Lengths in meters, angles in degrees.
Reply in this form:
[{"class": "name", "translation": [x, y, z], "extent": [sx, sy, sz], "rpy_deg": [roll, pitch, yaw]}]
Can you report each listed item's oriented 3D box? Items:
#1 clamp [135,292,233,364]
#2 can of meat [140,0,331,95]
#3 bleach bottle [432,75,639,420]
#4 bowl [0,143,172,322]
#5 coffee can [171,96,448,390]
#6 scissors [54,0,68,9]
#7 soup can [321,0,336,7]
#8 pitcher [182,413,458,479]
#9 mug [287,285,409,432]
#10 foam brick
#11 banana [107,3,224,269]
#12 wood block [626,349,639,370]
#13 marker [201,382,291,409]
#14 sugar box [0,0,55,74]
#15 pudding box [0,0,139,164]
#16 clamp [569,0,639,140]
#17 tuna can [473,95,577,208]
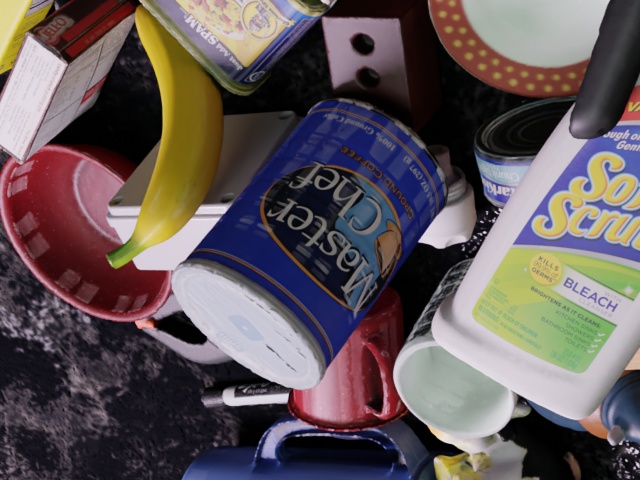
[{"class": "clamp", "translation": [-0.065, 0.075, 0.848], "extent": [0.172, 0.039, 0.120], "rpy_deg": [-3, 112, 32]}, {"class": "can of meat", "translation": [-0.050, -0.155, 0.656], "extent": [0.102, 0.057, 0.084], "rpy_deg": [45, 132, -7]}, {"class": "bleach bottle", "translation": [0.151, -0.037, 0.523], "extent": [0.103, 0.068, 0.251], "rpy_deg": [30, 116, 15]}, {"class": "bowl", "translation": [-0.169, -0.016, 0.830], "extent": [0.162, 0.055, 0.162], "rpy_deg": [16, 130, 20]}, {"class": "coffee can", "translation": [-0.004, 0.001, 0.621], "extent": [0.103, 0.140, 0.103], "rpy_deg": [30, 153, 17]}, {"class": "scissors", "translation": [-0.206, -0.215, 0.729], "extent": [0.096, 0.016, 0.202], "rpy_deg": [23, 131, 14]}, {"class": "soup can", "translation": [-0.009, -0.190, 0.597], "extent": [0.102, 0.068, 0.069], "rpy_deg": [43, 133, -6]}, {"class": "pitcher", "translation": [-0.001, 0.220, 0.867], "extent": [0.243, 0.149, 0.144], "rpy_deg": [-2, 158, 35]}, {"class": "mug", "translation": [0.024, 0.082, 0.753], "extent": [0.117, 0.093, 0.081], "rpy_deg": [-140, 42, -61]}, {"class": "foam brick", "translation": [0.039, -0.108, 0.642], "extent": [0.053, 0.051, 0.078], "rpy_deg": [7, 126, 27]}, {"class": "banana", "translation": [-0.094, -0.077, 0.671], "extent": [0.070, 0.198, 0.037], "rpy_deg": [-3, 151, 9]}, {"class": "wood block", "translation": [0.210, 0.011, 0.605], "extent": [0.206, 0.090, 0.091], "rpy_deg": [-9, 119, 34]}, {"class": "marker", "translation": [-0.053, 0.129, 0.896], "extent": [0.121, 0.020, 0.020], "rpy_deg": [-10, 118, 35]}, {"class": "sugar box", "translation": [-0.209, -0.198, 0.700], "extent": [0.093, 0.048, 0.176], "rpy_deg": [42, 134, -1]}, {"class": "pudding box", "translation": [-0.178, -0.116, 0.736], "extent": [0.039, 0.090, 0.114], "rpy_deg": [38, 134, -1]}, {"class": "clamp", "translation": [0.151, -0.153, 0.457], "extent": [0.210, 0.036, 0.164], "rpy_deg": [-30, 77, 33]}, {"class": "tuna can", "translation": [0.131, -0.052, 0.606], "extent": [0.086, 0.086, 0.034], "rpy_deg": [-2, 121, 32]}]
